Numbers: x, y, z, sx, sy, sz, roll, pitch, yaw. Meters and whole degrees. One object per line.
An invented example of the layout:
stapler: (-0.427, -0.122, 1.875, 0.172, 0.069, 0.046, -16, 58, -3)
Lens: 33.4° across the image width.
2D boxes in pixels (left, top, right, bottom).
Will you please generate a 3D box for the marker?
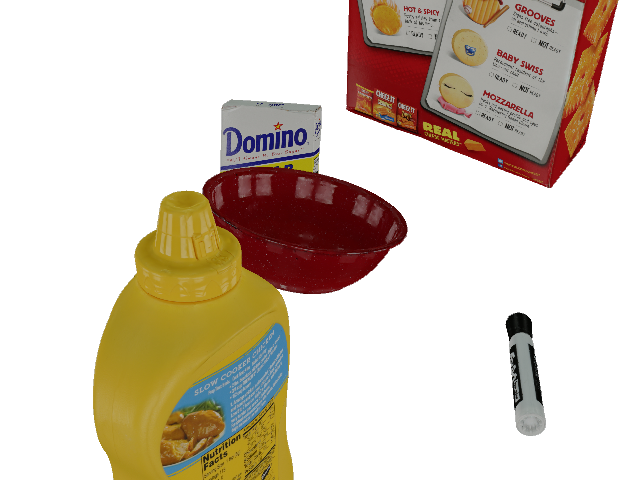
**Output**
marker: (0.139, 0.087, 0.727, 0.020, 0.020, 0.121, 0, 30, 6)

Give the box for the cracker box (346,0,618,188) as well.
cracker box: (0.104, -0.158, 0.690, 0.164, 0.214, 0.072, 24, 48, 23)

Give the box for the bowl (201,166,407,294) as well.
bowl: (-0.017, -0.003, 0.833, 0.162, 0.055, 0.162, 10, 23, -5)

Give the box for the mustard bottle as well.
mustard bottle: (-0.051, 0.067, 0.447, 0.058, 0.192, 0.096, 22, 37, 31)

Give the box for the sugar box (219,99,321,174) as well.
sugar box: (-0.050, -0.044, 1.029, 0.093, 0.176, 0.048, 4, 16, 8)
